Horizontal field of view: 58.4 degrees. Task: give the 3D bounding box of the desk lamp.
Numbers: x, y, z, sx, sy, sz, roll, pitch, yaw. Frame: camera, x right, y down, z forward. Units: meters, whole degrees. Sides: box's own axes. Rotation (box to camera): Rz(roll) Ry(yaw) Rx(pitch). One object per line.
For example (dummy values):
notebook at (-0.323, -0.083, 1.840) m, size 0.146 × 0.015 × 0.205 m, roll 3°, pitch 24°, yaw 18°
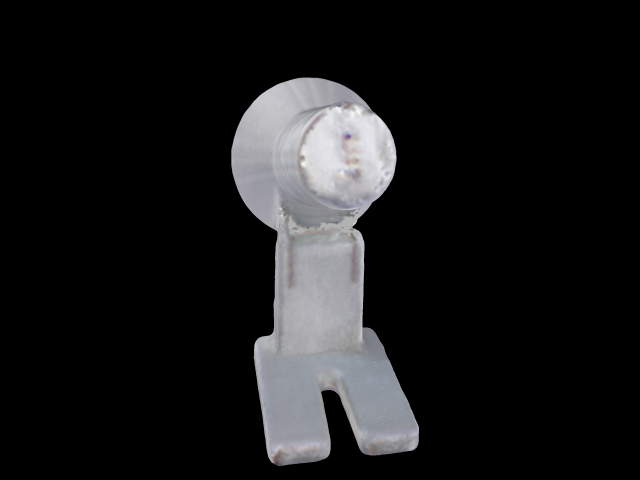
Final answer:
desk lamp at (0.004, 0.001, 0.400) m, size 0.118 × 0.214 × 0.203 m, roll -5°, pitch 24°, yaw -10°
